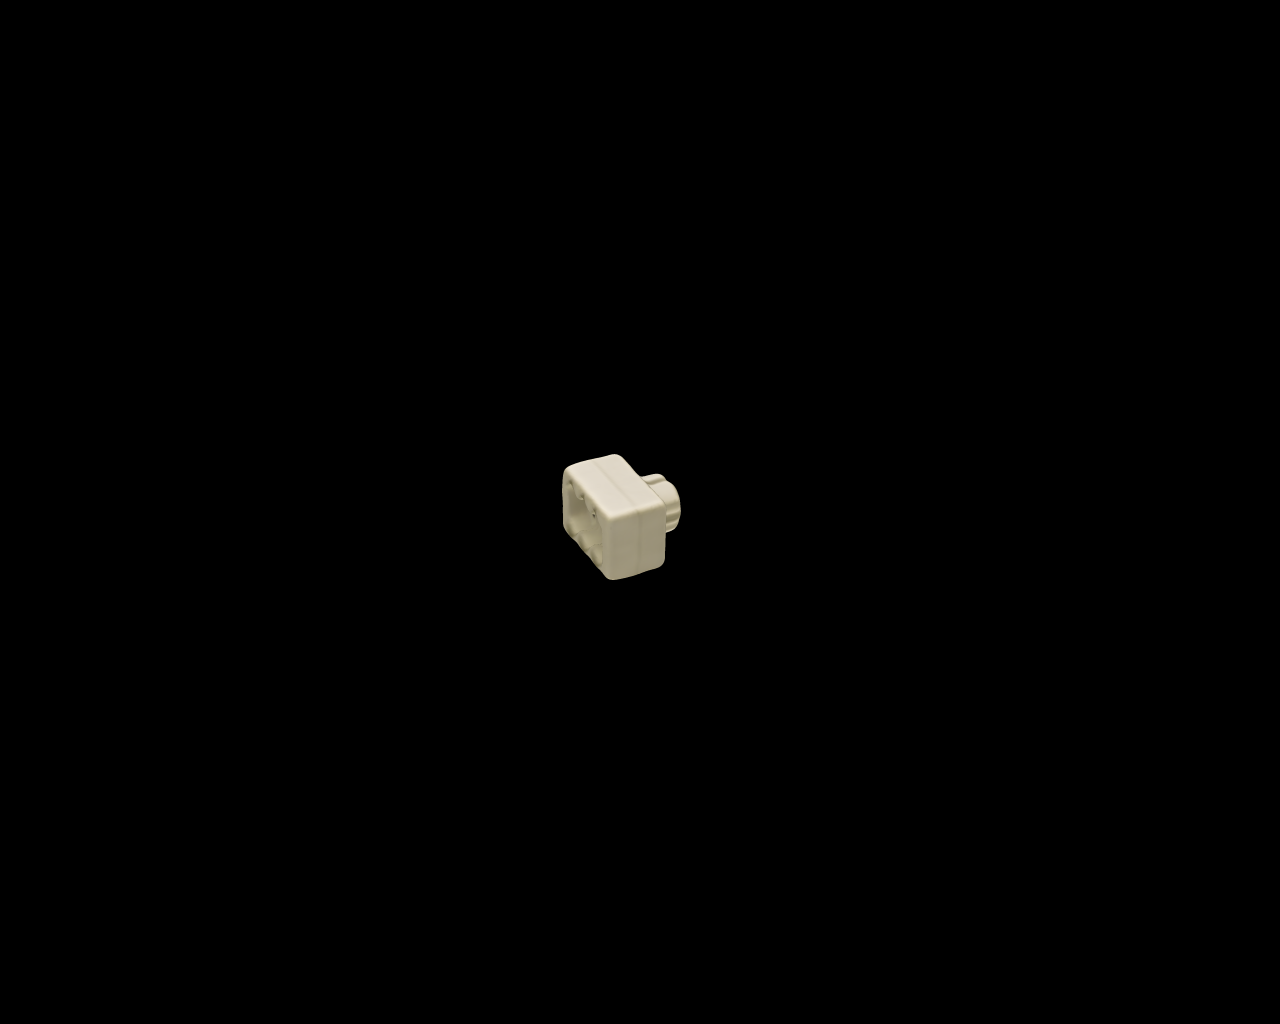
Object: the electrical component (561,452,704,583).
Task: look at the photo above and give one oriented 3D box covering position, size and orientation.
[{"bbox_3d":[0.001,-0.003,0.650,0.077,0.047,0.066,-16,37,-22],"label":"electrical component"}]
